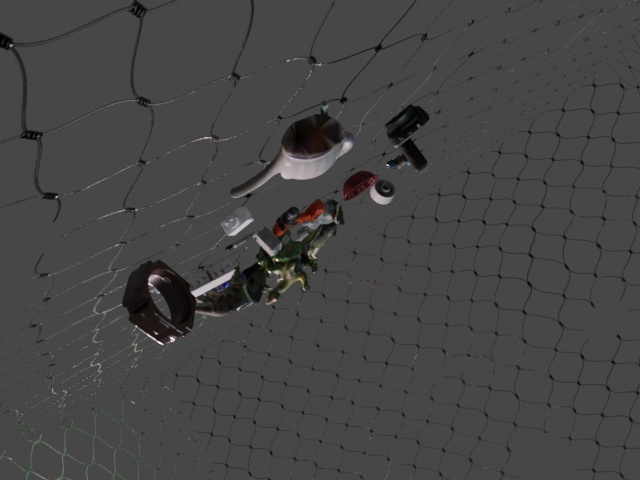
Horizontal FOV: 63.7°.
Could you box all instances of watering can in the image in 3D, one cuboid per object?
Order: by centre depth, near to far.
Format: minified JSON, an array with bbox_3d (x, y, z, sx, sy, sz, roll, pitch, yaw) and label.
[{"bbox_3d":[-0.064,-0.202,1.282,0.349,0.105,0.221,-24,-13,-12],"label":"watering can"}]

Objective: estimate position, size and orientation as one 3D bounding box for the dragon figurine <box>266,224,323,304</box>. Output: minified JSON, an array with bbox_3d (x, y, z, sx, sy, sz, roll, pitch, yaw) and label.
[{"bbox_3d":[-0.117,0.084,2.138,0.242,0.417,0.120,-5,-34,48],"label":"dragon figurine"}]

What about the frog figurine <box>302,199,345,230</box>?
[{"bbox_3d":[0.006,-0.103,2.053,0.159,0.122,0.138,1,11,20],"label":"frog figurine"}]
